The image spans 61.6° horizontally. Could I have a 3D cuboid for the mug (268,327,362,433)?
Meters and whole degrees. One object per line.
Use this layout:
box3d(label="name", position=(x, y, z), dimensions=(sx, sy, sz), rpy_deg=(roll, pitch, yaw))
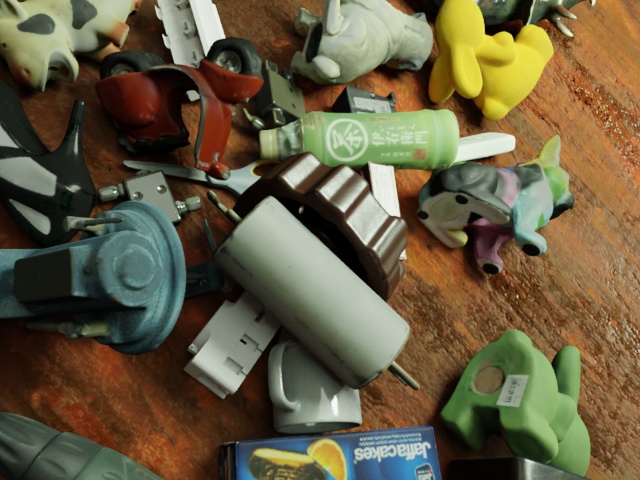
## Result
box3d(label="mug", position=(-0.014, 0.123, 0.510), dimensions=(0.109, 0.081, 0.107), rpy_deg=(28, 48, -45))

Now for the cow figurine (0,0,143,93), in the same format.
box3d(label="cow figurine", position=(-0.265, -0.238, 0.561), dimensions=(0.127, 0.085, 0.195), rpy_deg=(23, 62, -20))

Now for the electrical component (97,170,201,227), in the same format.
box3d(label="electrical component", position=(-0.171, -0.040, 0.544), dimensions=(0.094, 0.021, 0.063), rpy_deg=(-18, 83, -19))

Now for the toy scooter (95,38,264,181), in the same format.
box3d(label="toy scooter", position=(-0.143, -0.126, 0.547), dimensions=(0.184, 0.075, 0.135), rpy_deg=(-1, 97, 16))

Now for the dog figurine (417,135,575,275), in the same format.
box3d(label="dog figurine", position=(0.244, -0.071, 0.707), dimensions=(0.191, 0.108, 0.219), rpy_deg=(37, 53, -2))

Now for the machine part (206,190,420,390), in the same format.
box3d(label="machine part", position=(-0.008, 0.045, 0.464), dimensions=(0.243, 0.079, 0.079), rpy_deg=(42, 58, -2))

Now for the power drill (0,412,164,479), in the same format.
box3d(label="power drill", position=(-0.162, 0.216, 0.349), dimensions=(0.232, 0.207, 0.086), rpy_deg=(30, 91, -7))

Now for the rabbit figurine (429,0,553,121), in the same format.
box3d(label="rabbit figurine", position=(0.220, -0.263, 0.773), dimensions=(0.173, 0.122, 0.162), rpy_deg=(42, 78, -26))

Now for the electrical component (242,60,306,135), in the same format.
box3d(label="electrical component", position=(-0.058, -0.169, 0.650), dimensions=(0.078, 0.045, 0.102), rpy_deg=(12, 59, -53))

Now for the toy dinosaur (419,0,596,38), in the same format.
box3d(label="toy dinosaur", position=(0.234, -0.403, 0.849), dimensions=(0.405, 0.131, 0.192), rpy_deg=(2, 66, -17))

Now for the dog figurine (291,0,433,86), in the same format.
box3d(label="dog figurine", position=(0.072, -0.246, 0.698), dimensions=(0.190, 0.121, 0.172), rpy_deg=(14, 67, -23))

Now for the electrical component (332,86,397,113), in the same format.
box3d(label="electrical component", position=(0.042, -0.153, 0.684), dimensions=(0.119, 0.048, 0.075), rpy_deg=(4, 66, -25))

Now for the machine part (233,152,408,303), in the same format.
box3d(label="machine part", position=(-0.001, -0.002, 0.523), dimensions=(0.179, 0.179, 0.056), rpy_deg=(42, 55, -2))

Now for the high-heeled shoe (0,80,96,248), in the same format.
box3d(label="high-heeled shoe", position=(-0.323, -0.085, 0.493), dimensions=(0.249, 0.086, 0.145), rpy_deg=(16, 92, 1))

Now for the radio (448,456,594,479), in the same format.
box3d(label="radio", position=(0.245, 0.280, 0.531), dimensions=(0.229, 0.131, 0.073), rpy_deg=(24, 61, -14))

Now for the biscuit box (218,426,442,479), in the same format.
box3d(label="biscuit box", position=(0.012, 0.212, 0.499), dimensions=(0.203, 0.059, 0.063), rpy_deg=(4, 66, -23))

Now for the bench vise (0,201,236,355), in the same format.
box3d(label="bench vise", position=(-0.175, 0.038, 0.448), dimensions=(0.240, 0.224, 0.129), rpy_deg=(4, 67, -56))

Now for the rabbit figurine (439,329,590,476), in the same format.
box3d(label="rabbit figurine", position=(0.234, 0.191, 0.598), dimensions=(0.170, 0.121, 0.159), rpy_deg=(46, 48, -21))
